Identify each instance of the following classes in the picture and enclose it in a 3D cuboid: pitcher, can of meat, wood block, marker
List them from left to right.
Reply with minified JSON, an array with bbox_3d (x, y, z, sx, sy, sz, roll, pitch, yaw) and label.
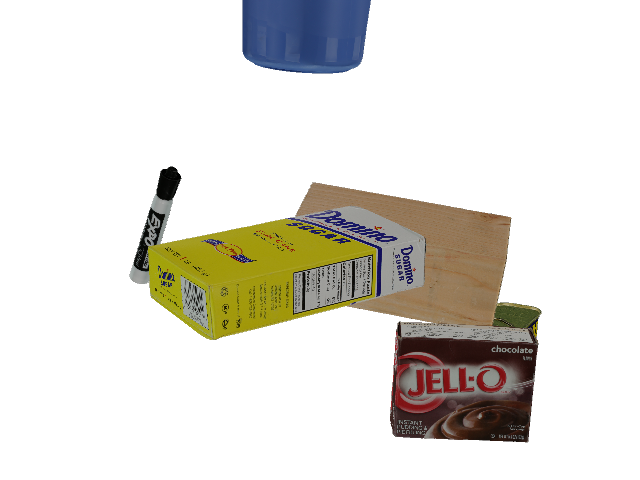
[{"bbox_3d":[-0.147,-0.013,0.954,0.020,0.121,0.020,16,30,-10],"label":"marker"},{"bbox_3d":[-0.001,-0.268,0.906,0.145,0.243,0.149,7,18,7],"label":"pitcher"},{"bbox_3d":[0.078,0.016,1.068,0.206,0.090,0.090,10,30,8],"label":"wood block"},{"bbox_3d":[0.207,0.123,1.190,0.058,0.084,0.101,8,14,25],"label":"can of meat"}]

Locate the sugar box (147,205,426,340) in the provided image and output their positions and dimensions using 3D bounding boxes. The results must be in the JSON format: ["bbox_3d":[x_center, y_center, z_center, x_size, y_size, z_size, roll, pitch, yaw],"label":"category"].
[{"bbox_3d":[-0.022,0.018,0.751,0.175,0.048,0.093,-15,25,-31],"label":"sugar box"}]

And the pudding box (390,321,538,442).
[{"bbox_3d":[0.115,0.114,0.866,0.113,0.090,0.039,1,21,0],"label":"pudding box"}]
